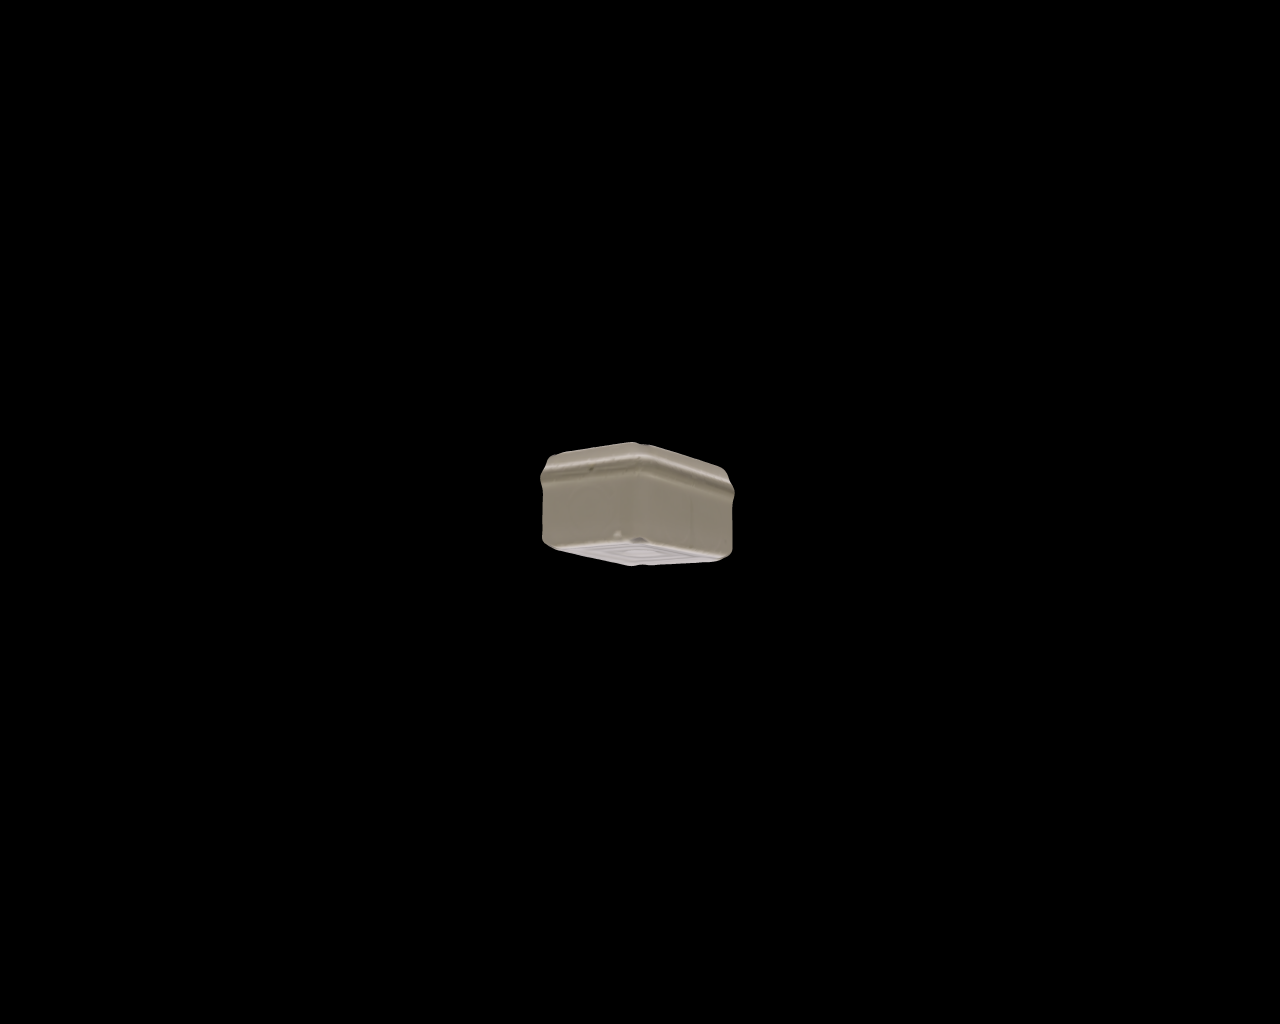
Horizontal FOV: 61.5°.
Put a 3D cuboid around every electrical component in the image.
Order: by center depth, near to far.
[{"bbox_3d":[0.001,-0.003,0.650,0.078,0.057,0.113,-6,-11,31],"label":"electrical component"}]
